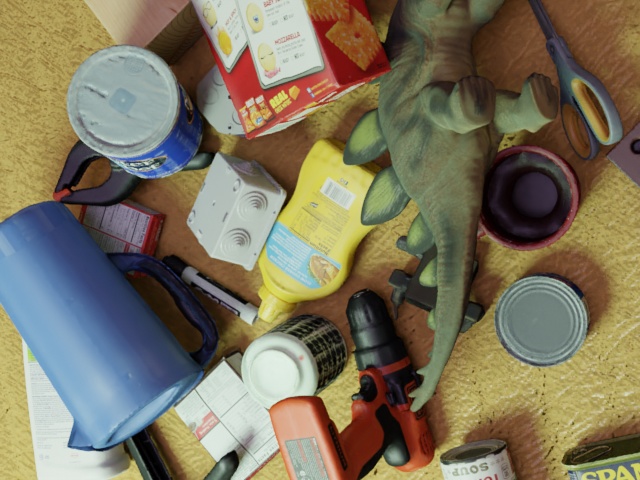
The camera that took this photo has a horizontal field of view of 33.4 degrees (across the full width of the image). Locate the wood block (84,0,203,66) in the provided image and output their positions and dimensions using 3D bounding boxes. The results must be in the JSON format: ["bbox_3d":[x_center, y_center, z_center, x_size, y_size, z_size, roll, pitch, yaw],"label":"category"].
[{"bbox_3d":[-0.200,-0.285,1.074,0.091,0.090,0.206,-40,83,20],"label":"wood block"}]

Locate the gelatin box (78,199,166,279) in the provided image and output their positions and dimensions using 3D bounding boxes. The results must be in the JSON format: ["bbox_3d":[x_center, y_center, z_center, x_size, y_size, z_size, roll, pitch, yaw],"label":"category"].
[{"bbox_3d":[-0.217,-0.008,1.144,0.089,0.030,0.073,21,102,17],"label":"gelatin box"}]

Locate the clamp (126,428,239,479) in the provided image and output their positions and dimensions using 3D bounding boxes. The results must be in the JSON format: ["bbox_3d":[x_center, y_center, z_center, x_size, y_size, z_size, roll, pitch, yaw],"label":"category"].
[{"bbox_3d":[-0.158,0.286,1.143,0.165,0.036,0.210,22,116,34],"label":"clamp"}]

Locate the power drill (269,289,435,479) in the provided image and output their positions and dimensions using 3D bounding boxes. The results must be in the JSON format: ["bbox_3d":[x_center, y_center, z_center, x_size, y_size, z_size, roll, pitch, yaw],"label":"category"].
[{"bbox_3d":[0.032,0.151,0.990,0.057,0.187,0.184,-18,92,36],"label":"power drill"}]

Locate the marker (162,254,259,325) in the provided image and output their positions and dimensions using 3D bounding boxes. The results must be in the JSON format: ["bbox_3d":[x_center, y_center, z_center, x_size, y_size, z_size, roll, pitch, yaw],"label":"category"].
[{"bbox_3d":[-0.116,0.050,1.119,0.121,0.020,0.020,31,106,14],"label":"marker"}]

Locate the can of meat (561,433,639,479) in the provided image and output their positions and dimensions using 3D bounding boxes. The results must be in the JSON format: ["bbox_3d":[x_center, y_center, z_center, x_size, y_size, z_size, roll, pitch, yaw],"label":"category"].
[{"bbox_3d":[0.283,0.228,0.975,0.102,0.057,0.084,-17,93,22],"label":"can of meat"}]

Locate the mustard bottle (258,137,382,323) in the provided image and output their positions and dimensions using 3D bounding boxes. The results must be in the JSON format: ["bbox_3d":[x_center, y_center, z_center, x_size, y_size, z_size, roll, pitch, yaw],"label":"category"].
[{"bbox_3d":[-0.007,0.001,1.053,0.096,0.058,0.192,34,106,8],"label":"mustard bottle"}]

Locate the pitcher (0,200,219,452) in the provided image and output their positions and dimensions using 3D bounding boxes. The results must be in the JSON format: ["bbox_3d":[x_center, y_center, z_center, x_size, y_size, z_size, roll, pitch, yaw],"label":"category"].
[{"bbox_3d":[-0.228,0.077,1.076,0.145,0.149,0.243,-43,79,26],"label":"pitcher"}]

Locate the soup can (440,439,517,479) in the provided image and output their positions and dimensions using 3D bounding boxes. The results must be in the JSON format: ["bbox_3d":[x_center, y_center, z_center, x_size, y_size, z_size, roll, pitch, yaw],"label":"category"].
[{"bbox_3d":[0.158,0.249,1.017,0.069,0.068,0.102,-15,90,21],"label":"soup can"}]

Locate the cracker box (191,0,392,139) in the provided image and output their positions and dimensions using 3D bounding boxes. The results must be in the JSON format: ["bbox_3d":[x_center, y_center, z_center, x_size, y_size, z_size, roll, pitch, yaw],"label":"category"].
[{"bbox_3d":[-0.041,-0.217,0.956,0.164,0.072,0.214,-21,91,56],"label":"cracker box"}]

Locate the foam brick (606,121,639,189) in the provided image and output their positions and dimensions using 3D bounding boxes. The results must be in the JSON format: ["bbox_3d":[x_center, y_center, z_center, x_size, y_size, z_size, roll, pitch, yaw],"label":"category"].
[{"bbox_3d":[0.297,-0.068,0.936,0.078,0.051,0.053,45,108,10],"label":"foam brick"}]

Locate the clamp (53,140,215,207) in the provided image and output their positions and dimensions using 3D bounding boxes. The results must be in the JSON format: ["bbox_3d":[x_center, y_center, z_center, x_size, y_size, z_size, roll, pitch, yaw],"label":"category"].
[{"bbox_3d":[-0.197,-0.083,1.111,0.171,0.039,0.120,-43,78,6],"label":"clamp"}]

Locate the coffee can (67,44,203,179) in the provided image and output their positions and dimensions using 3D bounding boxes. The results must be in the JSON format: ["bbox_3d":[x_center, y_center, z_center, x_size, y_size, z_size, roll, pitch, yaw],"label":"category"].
[{"bbox_3d":[-0.173,-0.119,1.023,0.103,0.140,0.103,0,85,3],"label":"coffee can"}]

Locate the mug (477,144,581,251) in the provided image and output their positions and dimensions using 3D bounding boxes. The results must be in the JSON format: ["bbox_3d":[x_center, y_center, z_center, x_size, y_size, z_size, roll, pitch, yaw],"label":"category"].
[{"bbox_3d":[0.182,-0.033,0.967,0.117,0.081,0.093,-39,82,20],"label":"mug"}]

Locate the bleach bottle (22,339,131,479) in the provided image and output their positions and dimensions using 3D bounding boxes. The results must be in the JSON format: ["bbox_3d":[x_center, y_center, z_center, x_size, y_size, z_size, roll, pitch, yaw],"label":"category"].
[{"bbox_3d":[-0.274,0.134,1.166,0.103,0.068,0.251,-6,92,19],"label":"bleach bottle"}]

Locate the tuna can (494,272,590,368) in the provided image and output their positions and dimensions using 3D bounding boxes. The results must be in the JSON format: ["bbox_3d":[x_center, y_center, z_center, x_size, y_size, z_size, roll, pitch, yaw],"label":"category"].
[{"bbox_3d":[0.208,0.074,0.995,0.086,0.033,0.086,3,97,20],"label":"tuna can"}]

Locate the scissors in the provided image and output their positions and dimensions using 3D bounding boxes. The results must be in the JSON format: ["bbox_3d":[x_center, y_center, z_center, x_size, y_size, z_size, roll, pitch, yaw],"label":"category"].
[{"bbox_3d":[0.215,-0.155,0.967,0.016,0.096,0.202,-18,58,-11],"label":"scissors"}]

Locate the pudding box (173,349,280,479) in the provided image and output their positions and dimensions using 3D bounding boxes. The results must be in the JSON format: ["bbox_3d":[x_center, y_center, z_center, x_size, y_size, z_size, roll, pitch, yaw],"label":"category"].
[{"bbox_3d":[-0.086,0.186,1.115,0.090,0.039,0.113,-44,82,20],"label":"pudding box"}]
